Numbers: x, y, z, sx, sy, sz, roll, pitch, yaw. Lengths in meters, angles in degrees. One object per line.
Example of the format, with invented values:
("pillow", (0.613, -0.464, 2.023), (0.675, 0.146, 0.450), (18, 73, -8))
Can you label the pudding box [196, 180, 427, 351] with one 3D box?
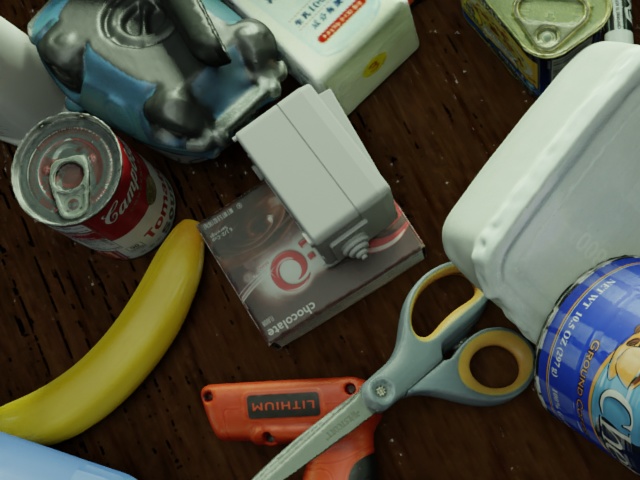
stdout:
("pudding box", (-0.004, 0.001, 0.654), (0.113, 0.039, 0.090), (-33, 73, 3))

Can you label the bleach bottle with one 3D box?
("bleach bottle", (-0.232, -0.125, 0.619), (0.103, 0.250, 0.068), (18, 82, 15))

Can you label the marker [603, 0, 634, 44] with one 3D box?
("marker", (0.183, -0.144, 0.658), (0.020, 0.020, 0.121), (-3, 77, 11))

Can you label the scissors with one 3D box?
("scissors", (0.051, 0.092, 0.588), (0.096, 0.016, 0.201), (38, 58, 3))

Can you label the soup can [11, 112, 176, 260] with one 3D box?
("soup can", (-0.135, -0.030, 0.655), (0.068, 0.102, 0.068), (-3, 77, 11))

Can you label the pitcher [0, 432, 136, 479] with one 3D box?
("pitcher", (-0.229, 0.153, 0.612), (0.243, 0.149, 0.145), (13, 86, 10))

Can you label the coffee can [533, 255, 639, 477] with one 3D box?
("coffee can", (0.190, 0.079, 0.529), (0.103, 0.102, 0.140), (-51, 35, -3))

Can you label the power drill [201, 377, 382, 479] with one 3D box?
("power drill", (-0.027, 0.176, 0.611), (0.184, 0.057, 0.187), (-5, 79, 7))

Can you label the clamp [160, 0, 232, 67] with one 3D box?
("clamp", (-0.092, -0.205, 0.637), (0.210, 0.036, 0.164), (29, 77, 25))

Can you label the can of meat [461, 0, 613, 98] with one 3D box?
("can of meat", (0.124, -0.140, 0.635), (0.057, 0.084, 0.102), (-36, 73, 2))

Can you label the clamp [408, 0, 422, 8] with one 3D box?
("clamp", (0.096, -0.206, 0.642), (0.120, 0.172, 0.039), (-7, 64, -30))

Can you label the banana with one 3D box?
("banana", (-0.137, 0.070, 0.667), (0.198, 0.037, 0.070), (-39, 74, 1))
